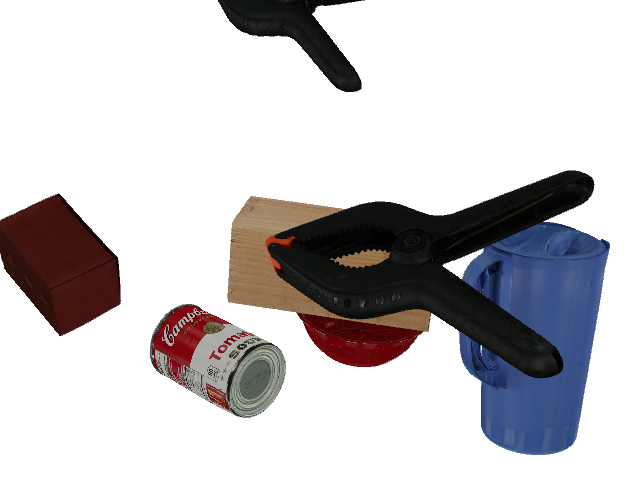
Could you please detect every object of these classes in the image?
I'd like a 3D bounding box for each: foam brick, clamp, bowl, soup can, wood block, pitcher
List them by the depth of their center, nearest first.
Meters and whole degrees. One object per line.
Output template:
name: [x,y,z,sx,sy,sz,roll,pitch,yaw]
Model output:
clamp: [0.069,0.006,0.678,0.210,0.036,0.164,7,45,26]
foam brick: [-0.181,0.017,0.741,0.051,0.053,0.078,-30,56,-29]
clamp: [-0.009,-0.192,0.832,0.172,0.120,0.039,31,-25,20]
soup can: [-0.088,0.103,0.914,0.102,0.068,0.068,21,14,39]
wood block: [0.017,0.023,1.092,0.206,0.091,0.090,8,22,7]
pitcher: [0.229,0.108,1.169,0.149,0.243,0.145,5,18,12]
bowl: [0.048,0.105,1.276,0.162,0.055,0.162,4,25,-2]
